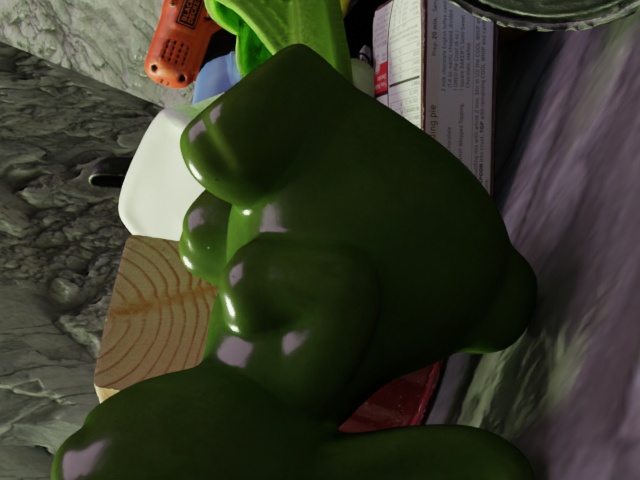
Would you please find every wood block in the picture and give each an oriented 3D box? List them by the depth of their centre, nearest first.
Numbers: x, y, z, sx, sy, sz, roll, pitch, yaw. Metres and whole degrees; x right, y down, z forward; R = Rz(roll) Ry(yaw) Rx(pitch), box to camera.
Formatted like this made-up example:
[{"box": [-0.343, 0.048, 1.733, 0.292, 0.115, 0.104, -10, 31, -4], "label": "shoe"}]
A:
[{"box": [-0.076, 0.086, 0.651, 0.206, 0.091, 0.090, 101, 177, -64], "label": "wood block"}]

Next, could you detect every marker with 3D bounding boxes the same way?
[{"box": [0.032, -0.141, 0.900, 0.121, 0.020, 0.020, -79, 14, -44], "label": "marker"}]

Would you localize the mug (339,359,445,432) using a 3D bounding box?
[{"box": [0.001, 0.050, 0.501, 0.117, 0.081, 0.093, -142, 73, -79], "label": "mug"}]

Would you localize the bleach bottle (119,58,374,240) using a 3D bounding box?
[{"box": [-0.021, -0.073, 0.701, 0.250, 0.068, 0.103, -37, -14, -50], "label": "bleach bottle"}]

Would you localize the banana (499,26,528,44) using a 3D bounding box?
[{"box": [0.087, -0.129, 0.544, 0.198, 0.037, 0.070, -108, 39, -74], "label": "banana"}]

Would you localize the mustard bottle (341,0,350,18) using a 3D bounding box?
[{"box": [0.001, -0.202, 0.804, 0.191, 0.058, 0.096, -75, 6, -65], "label": "mustard bottle"}]

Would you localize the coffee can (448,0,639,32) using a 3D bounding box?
[{"box": [0.093, -0.166, 0.403, 0.103, 0.102, 0.140, 129, 159, -60], "label": "coffee can"}]

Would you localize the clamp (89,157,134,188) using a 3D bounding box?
[{"box": [-0.040, -0.028, 0.781, 0.209, 0.164, 0.036, -30, -6, -27], "label": "clamp"}]

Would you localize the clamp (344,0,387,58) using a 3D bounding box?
[{"box": [0.038, -0.181, 0.846, 0.120, 0.039, 0.171, -42, 7, -1], "label": "clamp"}]

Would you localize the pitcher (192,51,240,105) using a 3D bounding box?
[{"box": [-0.059, -0.020, 0.877, 0.145, 0.149, 0.242, -32, 38, 48], "label": "pitcher"}]

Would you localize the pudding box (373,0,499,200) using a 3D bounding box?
[{"box": [0.052, -0.061, 0.496, 0.090, 0.039, 0.113, -165, 74, -79], "label": "pudding box"}]

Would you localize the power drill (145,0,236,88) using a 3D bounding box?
[{"box": [-0.048, -0.202, 0.970, 0.057, 0.187, 0.184, 161, 128, -79], "label": "power drill"}]
